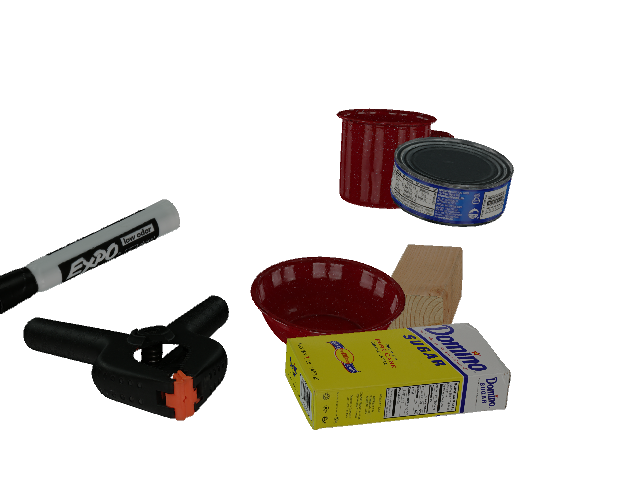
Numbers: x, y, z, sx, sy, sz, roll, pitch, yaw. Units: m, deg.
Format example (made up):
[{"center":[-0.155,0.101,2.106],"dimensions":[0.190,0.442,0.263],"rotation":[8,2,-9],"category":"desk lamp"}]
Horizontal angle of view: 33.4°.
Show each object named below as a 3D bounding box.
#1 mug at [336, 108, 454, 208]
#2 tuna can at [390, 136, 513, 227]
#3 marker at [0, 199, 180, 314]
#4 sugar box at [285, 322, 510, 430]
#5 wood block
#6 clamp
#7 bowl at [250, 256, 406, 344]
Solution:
[{"center":[0.072,-0.077,1.001],"dimensions":[0.117,0.081,0.093],"rotation":[2,14,-2],"category":"mug"},{"center":[0.094,-0.043,0.769],"dimensions":[0.086,0.034,0.086],"rotation":[5,28,-3],"category":"tuna can"},{"center":[-0.130,0.008,0.583],"dimensions":[0.120,0.020,0.020],"rotation":[-28,17,-34],"category":"marker"},{"center":[0.065,0.115,0.927],"dimensions":[0.176,0.048,0.093],"rotation":[-6,26,-15],"category":"sugar box"},{"center":[0.157,0.084,1.616],"dimensions":[0.091,0.090,0.206],"rotation":[4,21,14],"category":"wood block"},{"center":[-0.116,0.080,0.787],"dimensions":[0.164,0.036,0.210],"rotation":[-9,14,-26],"category":"clamp"},{"center":[0.007,0.077,1.120],"dimensions":[0.162,0.055,0.162],"rotation":[3,27,-2],"category":"bowl"}]
